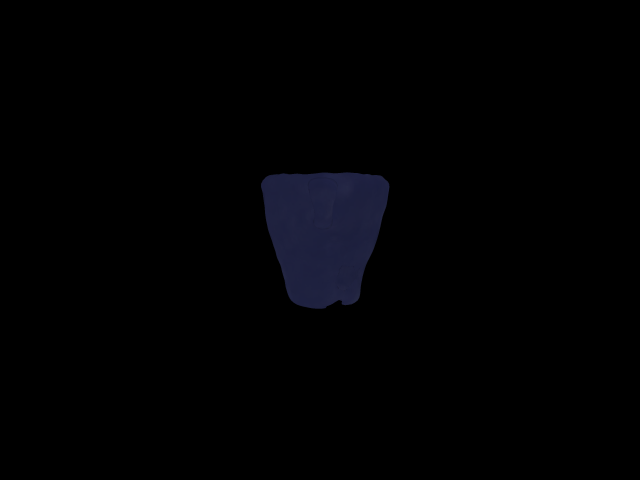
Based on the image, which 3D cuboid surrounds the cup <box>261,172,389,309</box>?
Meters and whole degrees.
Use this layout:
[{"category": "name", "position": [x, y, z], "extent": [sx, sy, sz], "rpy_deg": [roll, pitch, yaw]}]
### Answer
[{"category": "cup", "position": [0.004, 0.001, 0.400], "extent": [0.091, 0.095, 0.118], "rpy_deg": [0, 4, 0]}]
